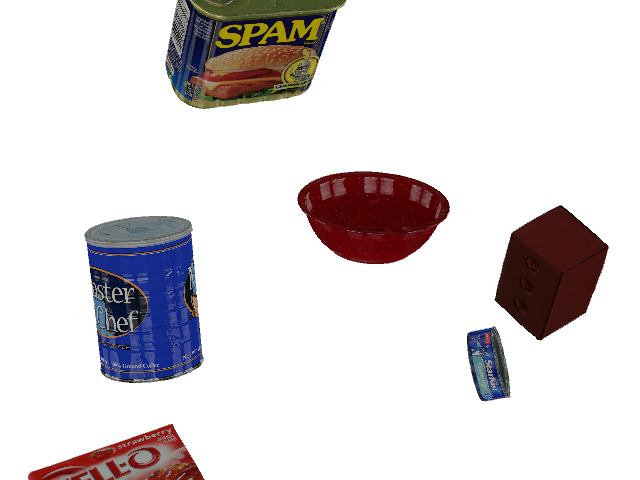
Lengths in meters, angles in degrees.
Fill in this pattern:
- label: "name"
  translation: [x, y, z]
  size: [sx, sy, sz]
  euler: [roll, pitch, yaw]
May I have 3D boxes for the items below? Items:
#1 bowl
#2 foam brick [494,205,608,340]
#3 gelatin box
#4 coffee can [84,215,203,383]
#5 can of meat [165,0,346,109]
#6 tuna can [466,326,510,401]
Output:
- label: "bowl"
  translation: [0.055, -0.019, 1.141]
  size: [0.162, 0.055, 0.162]
  euler: [3, 26, -1]
- label: "foam brick"
  translation: [0.173, 0.025, 0.803]
  size: [0.051, 0.078, 0.053]
  euler: [-25, 51, -26]
- label: "gelatin box"
  translation: [-0.111, 0.145, 0.596]
  size: [0.089, 0.030, 0.073]
  euler: [-16, 28, -20]
- label: "coffee can"
  translation: [-0.171, 0.055, 1.043]
  size: [0.103, 0.140, 0.103]
  euler: [-3, 14, 1]
- label: "can of meat"
  translation: [-0.044, -0.133, 0.673]
  size: [0.102, 0.057, 0.084]
  euler: [-10, -32, -24]
- label: "tuna can"
  translation: [0.200, 0.147, 1.270]
  size: [0.034, 0.086, 0.086]
  euler: [-13, -3, 14]
